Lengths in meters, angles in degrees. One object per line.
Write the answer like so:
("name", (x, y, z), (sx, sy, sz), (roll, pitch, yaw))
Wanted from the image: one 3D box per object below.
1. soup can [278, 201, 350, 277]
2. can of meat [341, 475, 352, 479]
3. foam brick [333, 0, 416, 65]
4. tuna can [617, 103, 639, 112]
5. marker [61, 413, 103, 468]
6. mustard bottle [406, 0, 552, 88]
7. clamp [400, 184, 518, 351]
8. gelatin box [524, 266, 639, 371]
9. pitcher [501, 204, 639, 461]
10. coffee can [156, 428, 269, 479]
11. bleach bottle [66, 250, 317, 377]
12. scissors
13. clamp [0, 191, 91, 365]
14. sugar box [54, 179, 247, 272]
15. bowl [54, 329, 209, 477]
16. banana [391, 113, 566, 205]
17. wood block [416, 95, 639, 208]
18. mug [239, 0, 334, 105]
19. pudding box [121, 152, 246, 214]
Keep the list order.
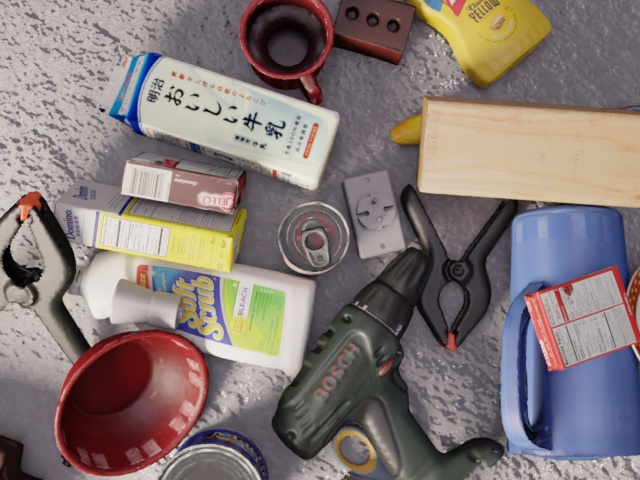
("soup can", (-0.007, 0.001, 1.053), (0.068, 0.102, 0.068), (0, 85, -1))
("can of meat", (0.034, 0.296, 1.055), (0.102, 0.057, 0.084), (42, 84, 1))
("foam brick", (0.053, -0.220, 1.097), (0.078, 0.051, 0.053), (16, 85, 0))
("tuna can", (0.324, -0.096, 1.102), (0.086, 0.034, 0.086), (0, 86, -1))
("marker", (-0.226, 0.174, 1.077), (0.020, 0.020, 0.121), (29, 85, 1))
("mustard bottle", (0.142, -0.256, 1.099), (0.096, 0.058, 0.191), (-40, 87, -4))
("clamp", (0.128, 0.023, 1.086), (0.120, 0.039, 0.171), (13, 86, 2))
("gelatin box", (0.237, 0.071, 0.965), (0.089, 0.030, 0.073), (-17, 85, -16))
("pitcher", (0.238, 0.091, 1.035), (0.145, 0.149, 0.243), (-1, 82, 2))
("coffee can", (-0.101, 0.237, 1.014), (0.103, 0.140, 0.103), (0, 86, -1))
("bleach bottle", (-0.134, 0.067, 1.067), (0.251, 0.068, 0.102), (9, 89, 2))
("scissors", (0.076, 0.257, 1.079), (0.096, 0.016, 0.202), (-17, 86, -1))
("clamp", (-0.275, 0.051, 1.032), (0.164, 0.036, 0.210), (18, 122, -5))
("sugar box", (-0.166, -0.015, 1.054), (0.176, 0.093, 0.048), (8, 108, 1))
("bowl", (-0.191, 0.147, 1.037), (0.161, 0.055, 0.162), (-18, 124, -30))
("banana", (0.174, -0.100, 1.097), (0.198, 0.037, 0.069), (21, 83, 0))
("wood block", (0.201, -0.087, 1.035), (0.206, 0.091, 0.090), (4, 100, 2))
("mug", (-0.028, -0.189, 1.078), (0.093, 0.081, 0.117), (-29, 87, -3))
("pudding box", (-0.133, -0.057, 1.059), (0.113, 0.090, 0.039), (12, 99, -1))
